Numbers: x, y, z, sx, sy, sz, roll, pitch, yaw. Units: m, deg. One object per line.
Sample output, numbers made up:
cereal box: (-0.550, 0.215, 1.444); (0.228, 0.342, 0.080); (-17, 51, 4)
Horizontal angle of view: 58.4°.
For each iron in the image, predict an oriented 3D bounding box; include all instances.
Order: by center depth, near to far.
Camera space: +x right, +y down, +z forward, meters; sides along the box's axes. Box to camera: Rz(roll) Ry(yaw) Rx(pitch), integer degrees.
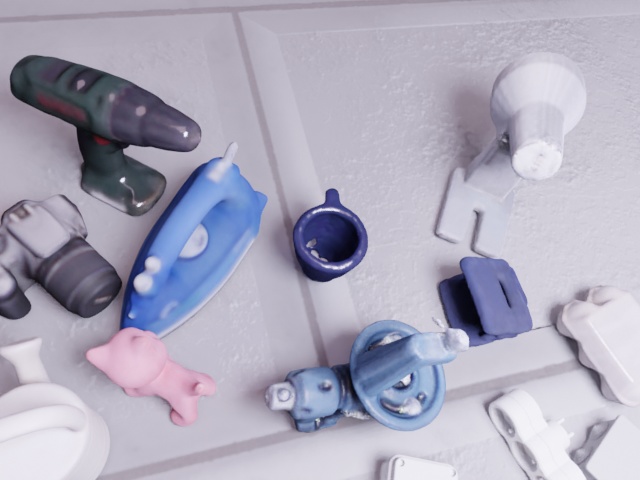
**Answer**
iron: (-0.159, 0.005, 0.665); (0.118, 0.141, 0.258); (28, 63, 3)

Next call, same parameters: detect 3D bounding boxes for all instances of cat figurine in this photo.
cat figurine: (-0.176, 0.138, 0.611); (0.128, 0.117, 0.067); (27, 63, 3)

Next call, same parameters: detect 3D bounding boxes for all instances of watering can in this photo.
watering can: (-0.266, 0.178, 0.531); (0.101, 0.194, 0.172); (-35, 75, -24)

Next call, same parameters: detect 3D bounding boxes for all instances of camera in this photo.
camera: (-0.306, 0.032, 0.646); (0.136, 0.101, 0.143); (40, 64, 9)

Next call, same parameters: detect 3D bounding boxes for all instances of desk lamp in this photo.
desk lamp: (0.259, -0.112, 0.764); (0.118, 0.213, 0.203); (21, 62, 0)

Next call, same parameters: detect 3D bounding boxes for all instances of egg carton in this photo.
egg carton: (0.387, 0.136, 0.751); (0.107, 0.069, 0.150); (-25, 72, -21)

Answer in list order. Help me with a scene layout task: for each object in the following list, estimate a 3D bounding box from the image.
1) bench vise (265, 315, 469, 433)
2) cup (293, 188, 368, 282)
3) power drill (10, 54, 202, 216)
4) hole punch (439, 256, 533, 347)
bench vise: (0.057, 0.152, 0.593); (0.208, 0.219, 0.121); (-24, 71, -21)
cup: (0.007, 0.003, 0.725); (0.092, 0.095, 0.118); (5, 64, -8)
power drill: (-0.238, -0.117, 0.671); (0.229, 0.208, 0.076); (26, 63, 2)
hole punch: (0.220, 0.073, 0.736); (0.101, 0.091, 0.108); (-9, 67, -15)
